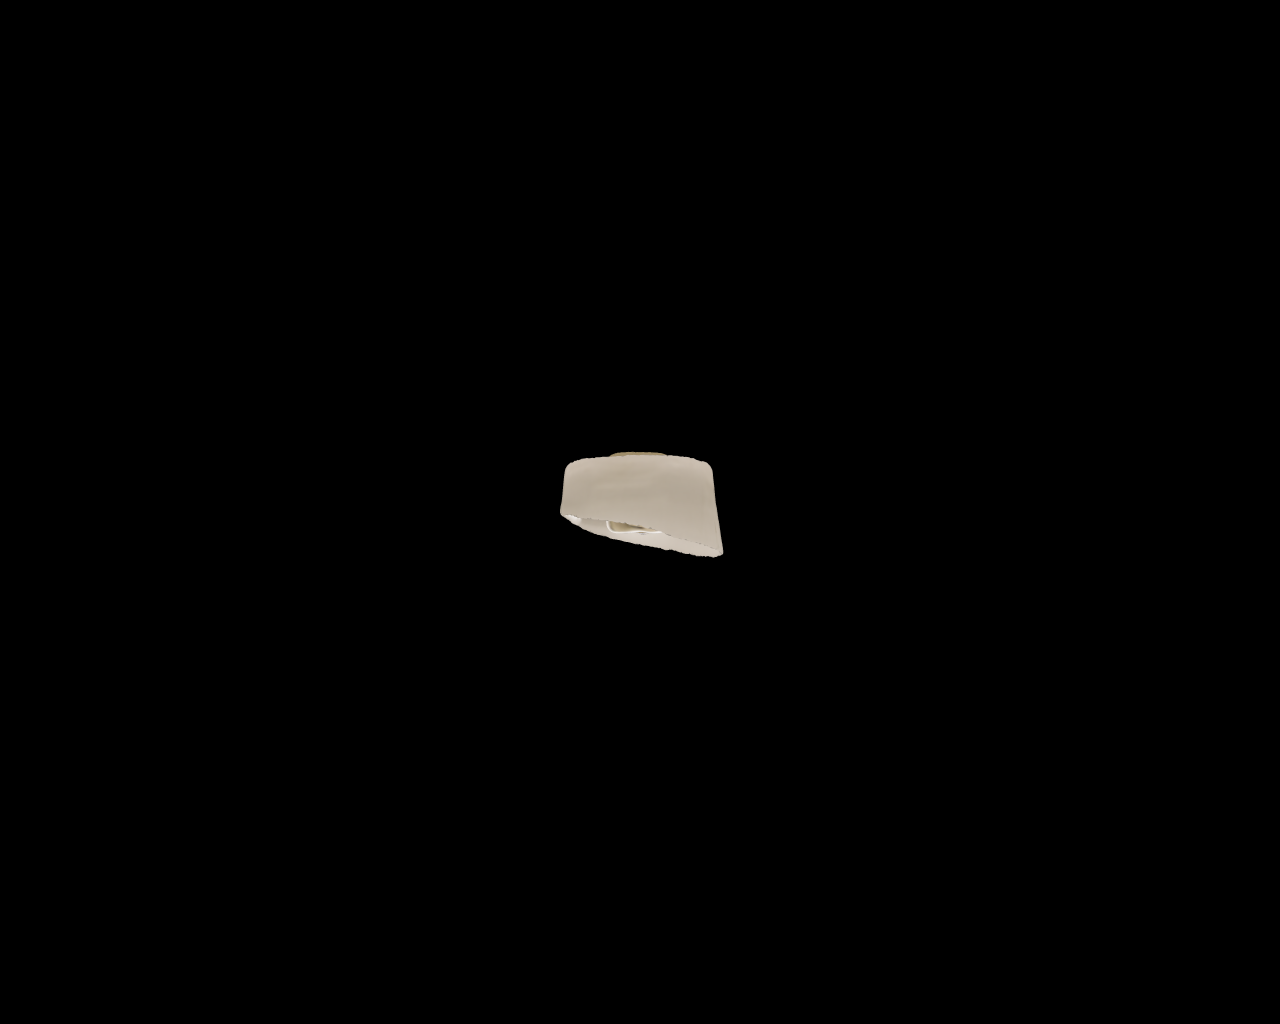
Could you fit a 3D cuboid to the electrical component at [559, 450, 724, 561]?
[{"bbox_3d":[0.001,-0.003,0.650,0.099,0.064,0.099,0,-9,0],"label":"electrical component"}]
